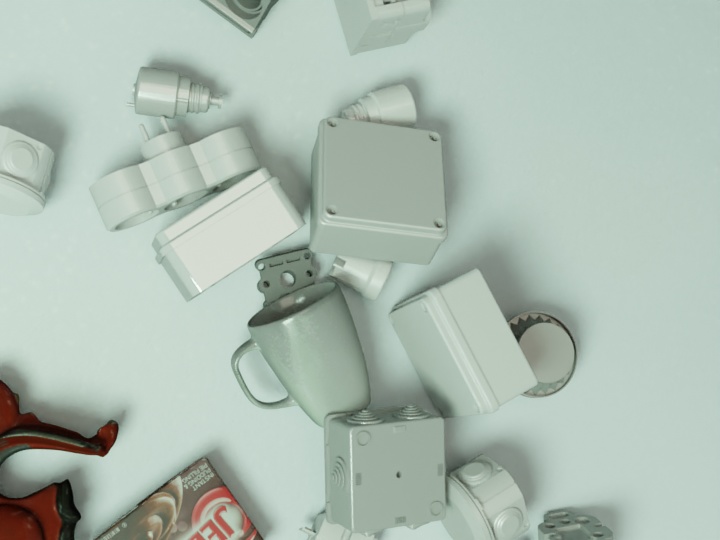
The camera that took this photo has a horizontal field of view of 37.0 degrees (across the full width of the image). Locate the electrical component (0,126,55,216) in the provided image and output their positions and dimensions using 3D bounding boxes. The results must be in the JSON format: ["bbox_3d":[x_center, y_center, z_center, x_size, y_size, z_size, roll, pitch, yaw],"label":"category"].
[{"bbox_3d":[-0.284,-0.077,0.850,0.080,0.080,0.051,15,73,-10],"label":"electrical component"}]

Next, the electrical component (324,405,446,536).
[{"bbox_3d":[0.021,0.158,0.856,0.100,0.048,0.099,-2,93,-25],"label":"electrical component"}]

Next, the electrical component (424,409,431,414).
[{"bbox_3d":[0.036,0.141,0.910,0.061,0.035,0.035,-36,90,-17],"label":"electrical component"}]

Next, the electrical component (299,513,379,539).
[{"bbox_3d":[-0.023,0.234,0.878,0.066,0.048,0.055,27,69,-7],"label":"electrical component"}]

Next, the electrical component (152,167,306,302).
[{"bbox_3d":[-0.109,-0.029,0.881,0.113,0.078,0.057,-34,93,-15],"label":"electrical component"}]

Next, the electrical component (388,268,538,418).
[{"bbox_3d":[0.083,0.064,0.894,0.056,0.109,0.108,-27,88,-18],"label":"electrical component"}]

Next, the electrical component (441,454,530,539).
[{"bbox_3d":[0.099,0.197,0.893,0.051,0.080,0.080,-27,88,-20],"label":"electrical component"}]

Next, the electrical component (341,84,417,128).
[{"bbox_3d":[0.013,-0.136,0.944,0.078,0.040,0.040,-17,86,-14],"label":"electrical component"}]

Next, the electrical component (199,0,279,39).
[{"bbox_3d":[-0.120,-0.268,0.918,0.121,0.078,0.063,36,47,-5],"label":"electrical component"}]

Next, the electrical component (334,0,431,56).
[{"bbox_3d":[0.009,-0.277,0.939,0.062,0.089,0.150,-15,85,-14],"label":"electrical component"}]

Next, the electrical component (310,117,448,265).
[{"bbox_3d":[0.014,-0.067,0.909,0.109,0.056,0.108,6,58,-11],"label":"electrical component"}]

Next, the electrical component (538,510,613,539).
[{"bbox_3d":[0.183,0.246,0.909,0.058,0.078,0.057,-8,102,-14],"label":"electrical component"}]

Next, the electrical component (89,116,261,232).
[{"bbox_3d":[-0.159,-0.091,0.892,0.138,0.052,0.073,-23,87,-15],"label":"electrical component"}]

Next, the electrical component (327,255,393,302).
[{"bbox_3d":[0.000,0.000,0.921,0.046,0.040,0.040,25,77,-3],"label":"electrical component"}]

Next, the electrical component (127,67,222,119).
[{"bbox_3d":[-0.156,-0.147,0.908,0.078,0.040,0.040,7,80,-12],"label":"electrical component"}]
